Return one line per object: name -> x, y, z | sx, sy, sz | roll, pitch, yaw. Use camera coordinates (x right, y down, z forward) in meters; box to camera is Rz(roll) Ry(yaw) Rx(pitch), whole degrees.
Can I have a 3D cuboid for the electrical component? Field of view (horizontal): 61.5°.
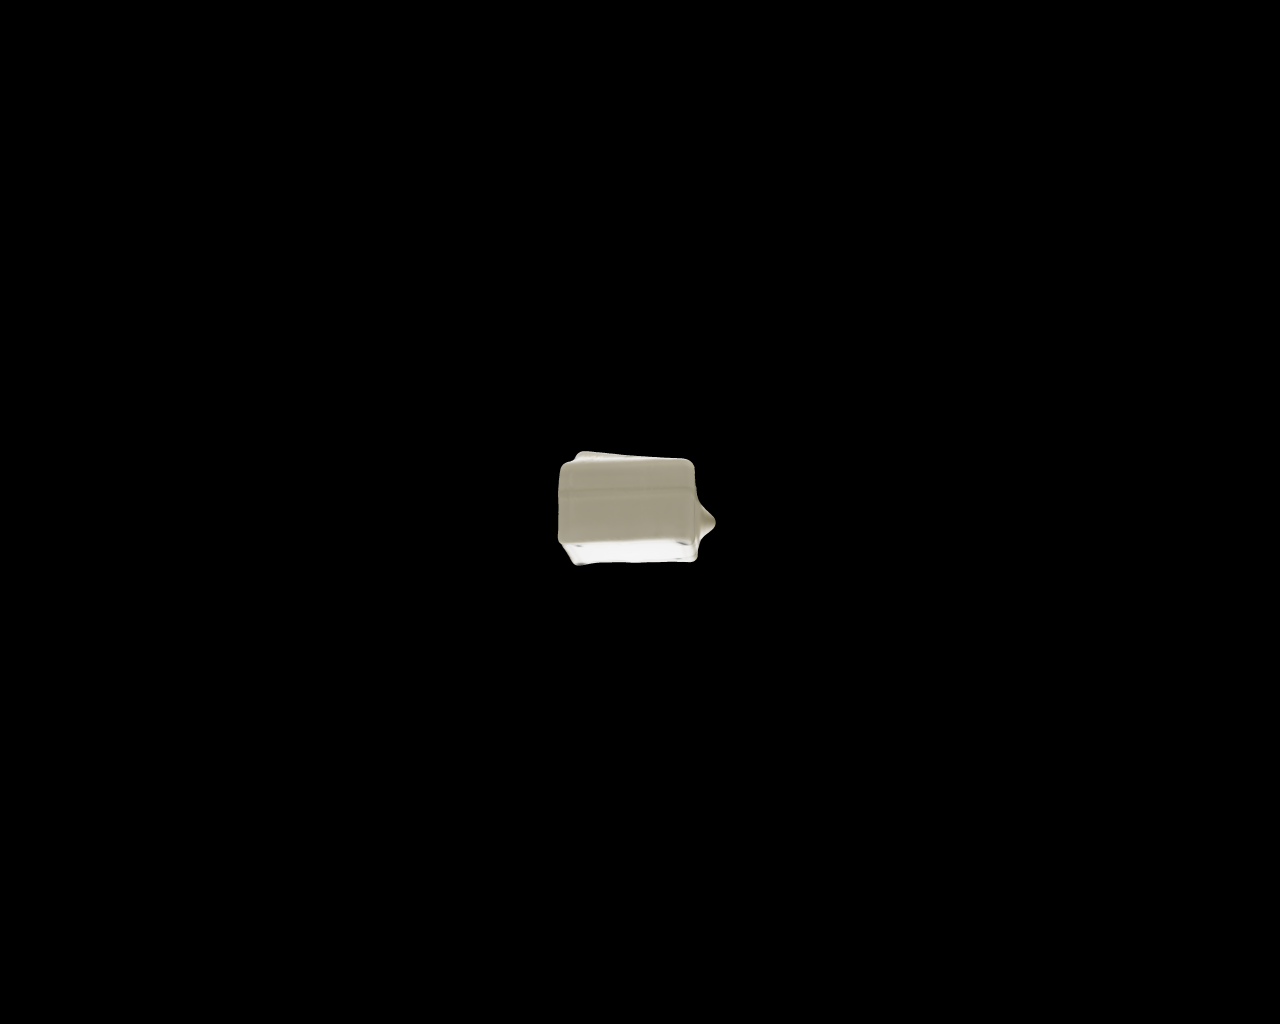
electrical component -> 0.001, -0.003, 0.650 | 0.096, 0.061, 0.061 | -1, -15, 5
